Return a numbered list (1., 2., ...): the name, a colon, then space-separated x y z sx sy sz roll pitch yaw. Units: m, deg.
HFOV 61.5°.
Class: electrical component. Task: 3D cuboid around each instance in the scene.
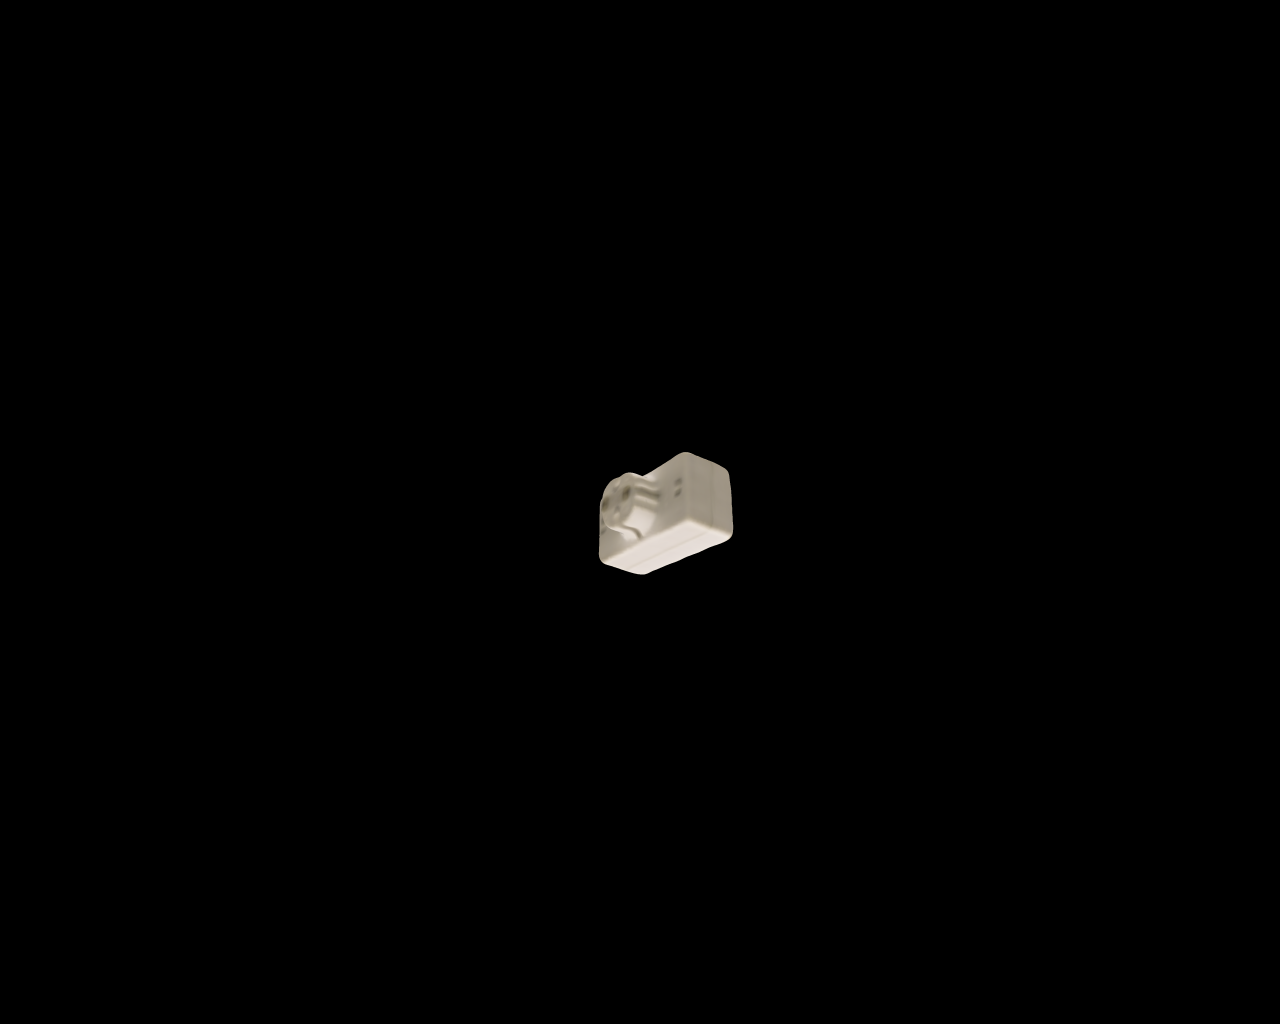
1. electrical component: 0.001 -0.003 0.650 0.076 0.047 0.083 21 -33 -36
